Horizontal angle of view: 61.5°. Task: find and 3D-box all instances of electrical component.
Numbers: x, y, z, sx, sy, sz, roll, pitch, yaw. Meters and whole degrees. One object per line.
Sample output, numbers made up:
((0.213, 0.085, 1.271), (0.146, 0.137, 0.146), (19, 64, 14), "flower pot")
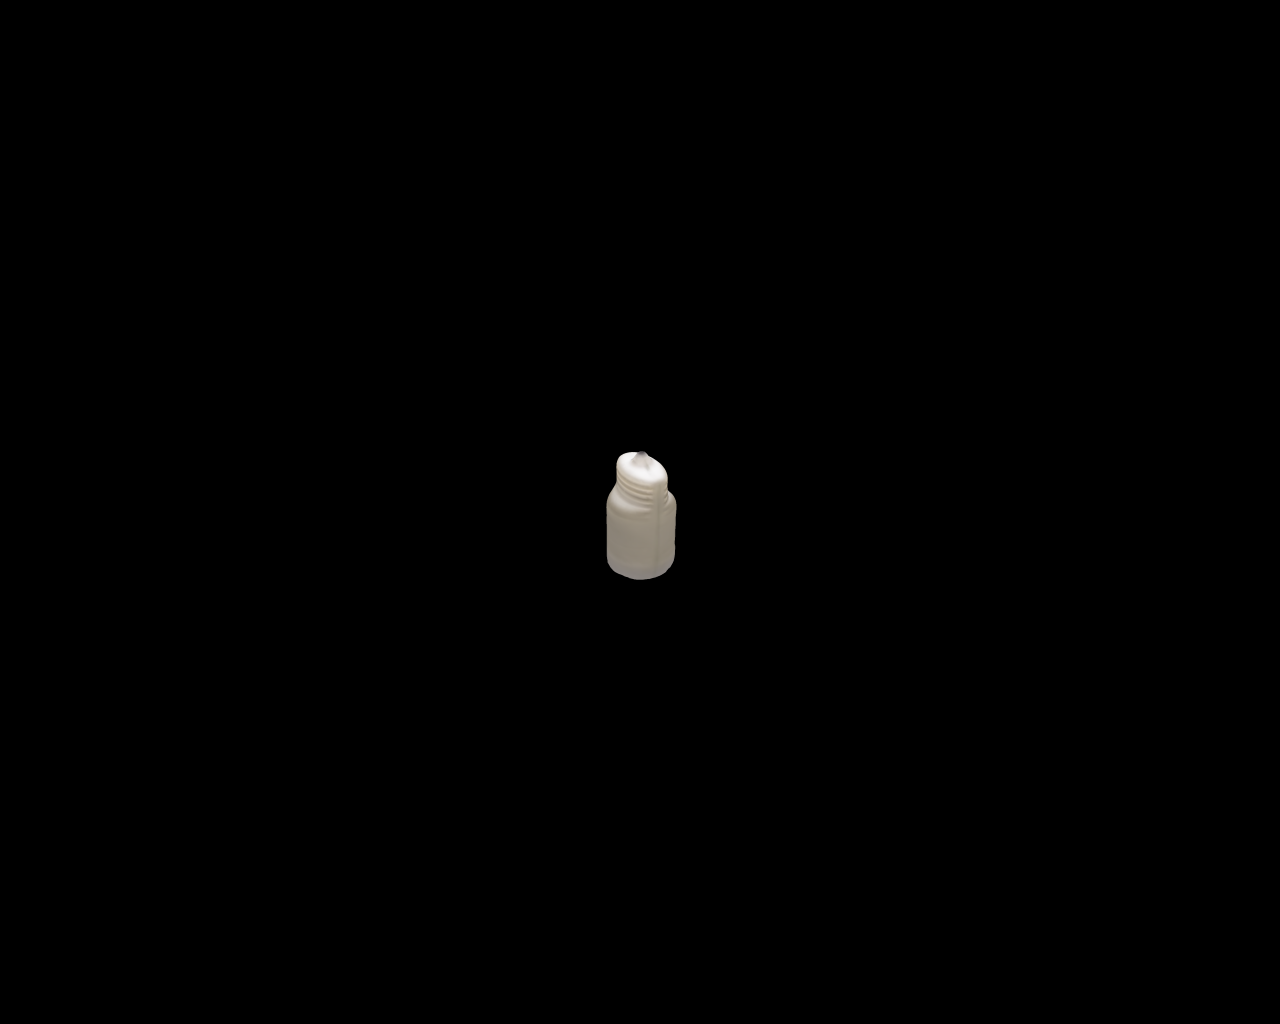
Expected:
((0.001, -0.003, 0.650), (0.043, 0.080, 0.043), (0, 33, 0), "electrical component")
